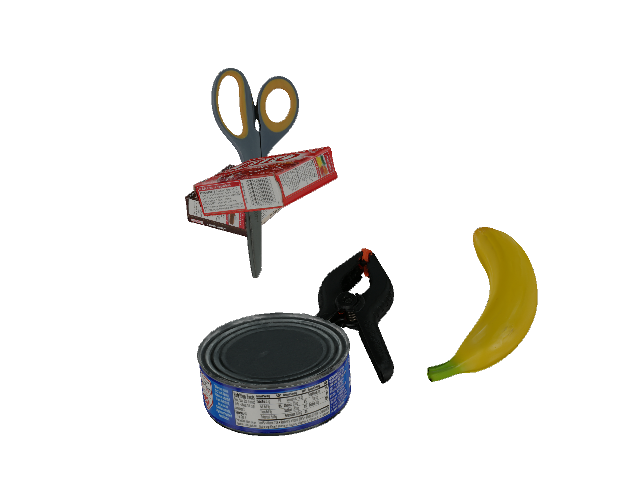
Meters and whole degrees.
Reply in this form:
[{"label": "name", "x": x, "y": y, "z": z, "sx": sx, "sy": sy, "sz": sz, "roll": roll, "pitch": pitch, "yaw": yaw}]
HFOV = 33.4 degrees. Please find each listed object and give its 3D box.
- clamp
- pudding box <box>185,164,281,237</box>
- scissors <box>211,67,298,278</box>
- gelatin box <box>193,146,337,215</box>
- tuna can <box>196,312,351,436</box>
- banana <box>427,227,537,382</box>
[{"label": "clamp", "x": 0.038, "y": 0.078, "z": 1.091, "sx": 0.120, "sy": 0.171, "sz": 0.039, "roll": 16, "pitch": -39, "yaw": 18}, {"label": "pudding box", "x": -0.101, "y": -0.051, "z": 1.330, "sx": 0.090, "sy": 0.039, "sz": 0.113, "roll": 14, "pitch": 33, "yaw": 22}, {"label": "scissors", "x": -0.050, "y": -0.073, "z": 1.041, "sx": 0.096, "sy": 0.202, "sz": 0.016, "roll": -19, "pitch": 7, "yaw": -20}, {"label": "gelatin box", "x": -0.043, "y": -0.047, "z": 0.840, "sx": 0.089, "sy": 0.030, "sz": 0.073, "roll": -5, "pitch": 17, "yaw": 39}, {"label": "tuna can", "x": -0.025, "y": 0.074, "z": 0.602, "sx": 0.086, "sy": 0.034, "sz": 0.086, "roll": -3, "pitch": 22, "yaw": 1}, {"label": "banana", "x": 0.138, "y": 0.043, "z": 0.848, "sx": 0.070, "sy": 0.037, "sz": 0.197, "roll": 7, "pitch": 34, "yaw": 17}]
